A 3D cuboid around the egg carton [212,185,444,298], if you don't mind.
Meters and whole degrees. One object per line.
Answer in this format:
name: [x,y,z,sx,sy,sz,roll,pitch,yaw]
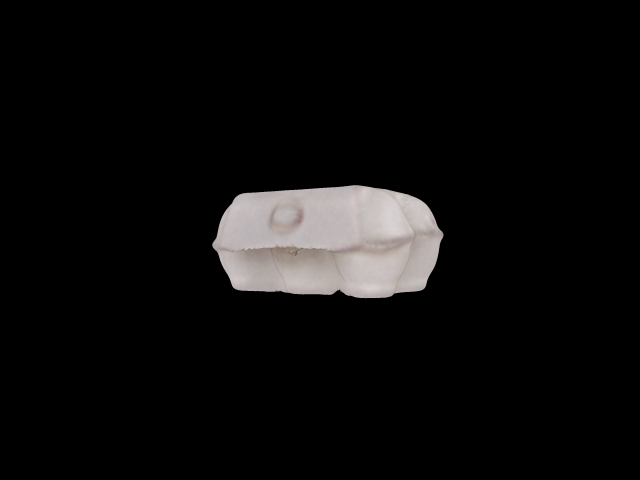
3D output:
egg carton: [0.004,0.001,0.400,0.149,0.069,0.107,0,0,32]
